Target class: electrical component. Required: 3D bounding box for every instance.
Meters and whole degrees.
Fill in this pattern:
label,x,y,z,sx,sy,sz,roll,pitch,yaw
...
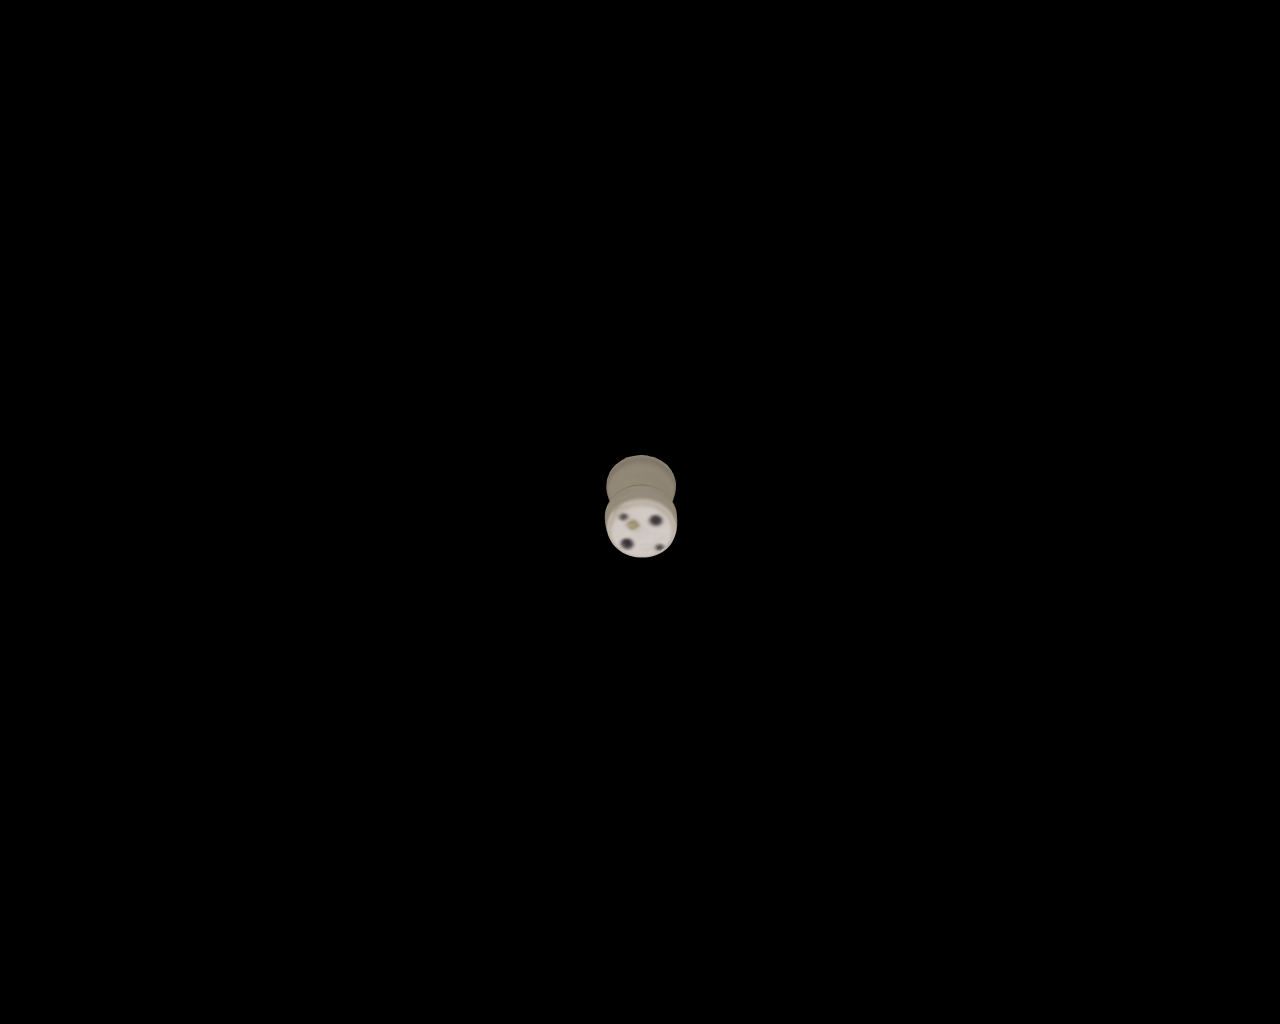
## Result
label,x,y,z,sx,sy,sz,roll,pitch,yaw
electrical component,0.001,-0.003,0.650,0.045,0.044,0.055,0,32,0
